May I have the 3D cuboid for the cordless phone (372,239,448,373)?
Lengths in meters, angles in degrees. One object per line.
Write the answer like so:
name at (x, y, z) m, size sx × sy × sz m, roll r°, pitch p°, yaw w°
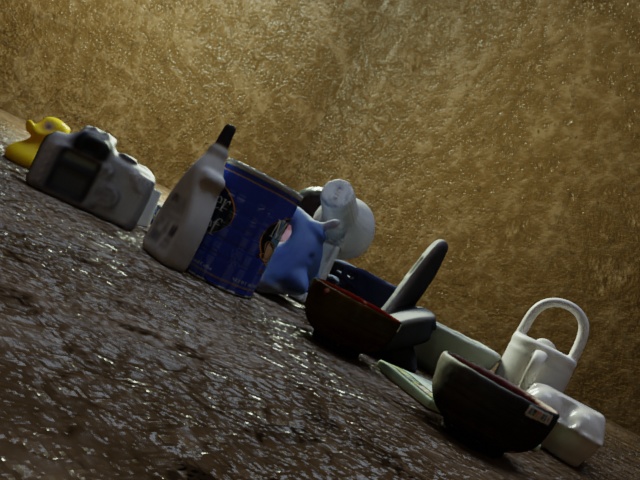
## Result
cordless phone at (0.125, 0.077, 0.787) m, size 0.094 × 0.185 × 0.147 m, roll 27°, pitch -1°, yaw -1°

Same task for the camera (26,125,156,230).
camera at (-0.297, -0.093, 0.768) m, size 0.143 × 0.101 × 0.136 m, roll 27°, pitch -1°, yaw -22°

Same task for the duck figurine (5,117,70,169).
duck figurine at (-0.414, -0.144, 0.880) m, size 0.077 × 0.086 × 0.105 m, roll 27°, pitch -1°, yaw 39°

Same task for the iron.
iron at (-0.100, -0.014, 0.850) m, size 0.257 × 0.141 × 0.119 m, roll 27°, pitch -1°, yaw 16°

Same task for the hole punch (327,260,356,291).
hole punch at (0.049, 0.097, 1.435) m, size 0.109 × 0.091 × 0.101 m, roll 27°, pitch -1°, yaw -4°

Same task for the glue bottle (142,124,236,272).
glue bottle at (-0.138, -0.054, 0.649) m, size 0.037 × 0.173 × 0.077 m, roll 28°, pitch -1°, yaw -41°

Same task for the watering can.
watering can at (0.333, 0.180, 0.874) m, size 0.101 × 0.194 × 0.173 m, roll 27°, pitch -1°, yaw 2°

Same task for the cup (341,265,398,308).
cup at (0.078, 0.106, 1.052) m, size 0.118 × 0.095 × 0.091 m, roll 27°, pitch -1°, yaw -16°

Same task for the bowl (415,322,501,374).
bowl at (0.193, 0.175, 0.904) m, size 0.167 × 0.075 × 0.167 m, roll 27°, pitch -1°, yaw 1°

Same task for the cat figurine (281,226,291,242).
cat figurine at (-0.092, 0.006, 1.075) m, size 0.128 × 0.118 × 0.067 m, roll 28°, pitch -1°, yaw -36°

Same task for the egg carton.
egg carton at (0.308, 0.235, 0.737) m, size 0.107 × 0.069 × 0.151 m, roll 27°, pitch -1°, yaw 28°

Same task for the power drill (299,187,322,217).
power drill at (-0.049, -0.021, 1.235) m, size 0.076 × 0.208 × 0.229 m, roll 27°, pitch -1°, yaw -21°

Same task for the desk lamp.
desk lamp at (0.009, 0.004, 1.017) m, size 0.117 × 0.213 × 0.204 m, roll 27°, pitch -1°, yaw 16°
